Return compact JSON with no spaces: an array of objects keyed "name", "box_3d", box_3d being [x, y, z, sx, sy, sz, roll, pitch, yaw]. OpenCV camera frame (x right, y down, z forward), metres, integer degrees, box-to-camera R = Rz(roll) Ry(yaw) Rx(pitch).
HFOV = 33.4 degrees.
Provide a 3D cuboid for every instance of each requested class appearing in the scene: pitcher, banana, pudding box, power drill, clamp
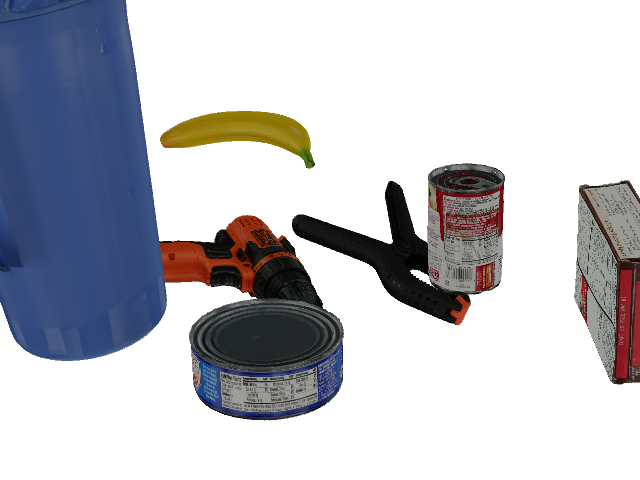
[{"name":"pitcher","box_3d":[-0.177,-0.043,0.676,0.149,0.243,0.145,-10,28,-7]},{"name":"banana","box_3d":[-0.094,-0.130,1.292,0.198,0.037,0.069,8,40,15]},{"name":"pudding box","box_3d":[0.193,0.024,0.685,0.039,0.090,0.113,-4,27,0]},{"name":"power drill","box_3d":[-0.106,0.036,0.955,0.187,0.057,0.185,-3,24,-22]},{"name":"clamp","box_3d":[0.078,0.017,1.179,0.164,0.036,0.210,-16,50,-33]}]

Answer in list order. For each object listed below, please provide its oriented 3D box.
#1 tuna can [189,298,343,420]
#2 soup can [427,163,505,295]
[{"name":"tuna can","box_3d":[-0.029,0.065,0.596,0.086,0.034,0.086,-1,22,0]},{"name":"soup can","box_3d":[0.131,-0.010,0.960,0.068,0.102,0.068,-2,24,1]}]
